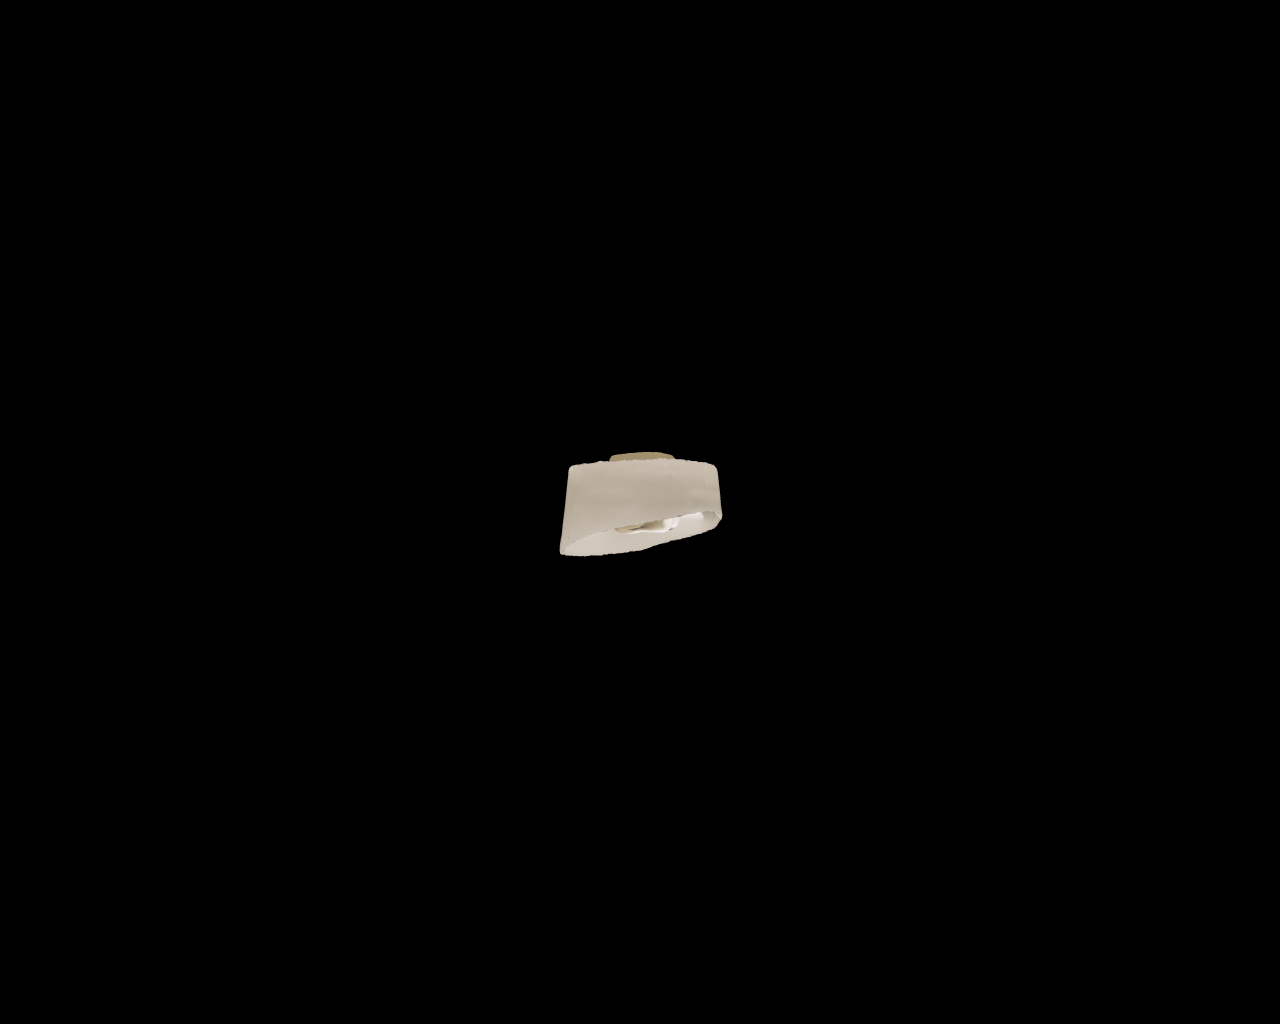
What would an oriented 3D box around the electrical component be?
[{"bbox_3d":[0.001,-0.003,0.650,0.099,0.064,0.099,0,-4,0],"label":"electrical component"}]
